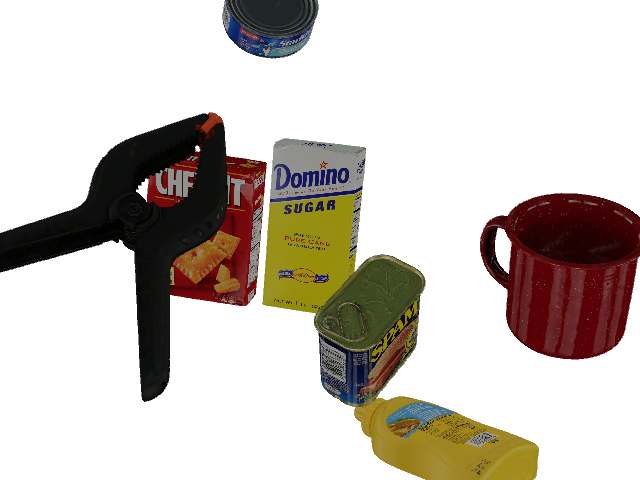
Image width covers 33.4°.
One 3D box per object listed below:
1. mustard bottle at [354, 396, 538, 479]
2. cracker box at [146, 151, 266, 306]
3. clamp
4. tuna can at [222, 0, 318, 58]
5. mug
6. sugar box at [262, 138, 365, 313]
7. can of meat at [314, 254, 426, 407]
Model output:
[{"bbox_3d":[0.107,0.195,1.033,0.096,0.058,0.192,-17,24,-42],"label":"mustard bottle"},{"bbox_3d":[-0.174,-0.019,1.586,0.164,0.214,0.072,9,20,9],"label":"cracker box"},{"bbox_3d":[-0.118,-0.002,0.706,0.165,0.209,0.036,36,-30,13],"label":"clamp"},{"bbox_3d":[-0.047,-0.210,0.981,0.086,0.086,0.034,0,-30,-13],"label":"tuna can"},{"bbox_3d":[0.159,0.022,0.726,0.117,0.081,0.093,22,40,32],"label":"mug"},{"bbox_3d":[-0.007,-0.014,1.119,0.093,0.176,0.048,7,15,14],"label":"sugar box"},{"bbox_3d":[0.041,0.077,0.889,0.057,0.084,0.102,27,53,25],"label":"can of meat"}]
